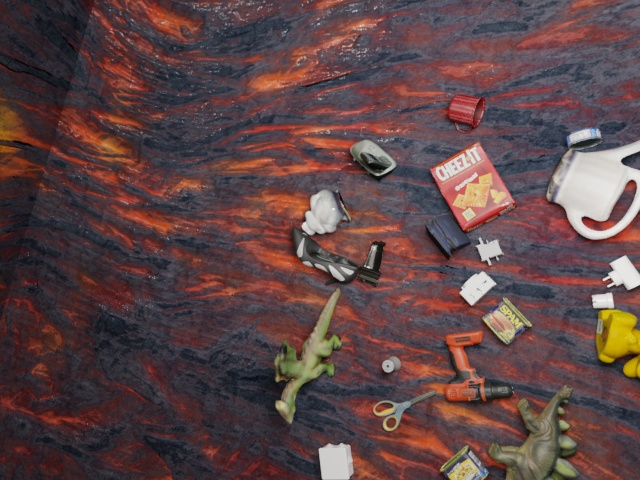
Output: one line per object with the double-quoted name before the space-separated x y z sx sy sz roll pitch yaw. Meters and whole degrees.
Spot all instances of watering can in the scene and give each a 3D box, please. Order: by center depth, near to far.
"watering can" 0.741 -0.176 1.347 0.226 0.103 0.347 27 94 26

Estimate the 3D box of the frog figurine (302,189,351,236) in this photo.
"frog figurine" 0.005 -0.084 1.660 0.159 0.123 0.137 -26 92 7

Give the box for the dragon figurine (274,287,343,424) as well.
"dragon figurine" -0.046 0.339 1.550 0.122 0.242 0.411 11 89 30
